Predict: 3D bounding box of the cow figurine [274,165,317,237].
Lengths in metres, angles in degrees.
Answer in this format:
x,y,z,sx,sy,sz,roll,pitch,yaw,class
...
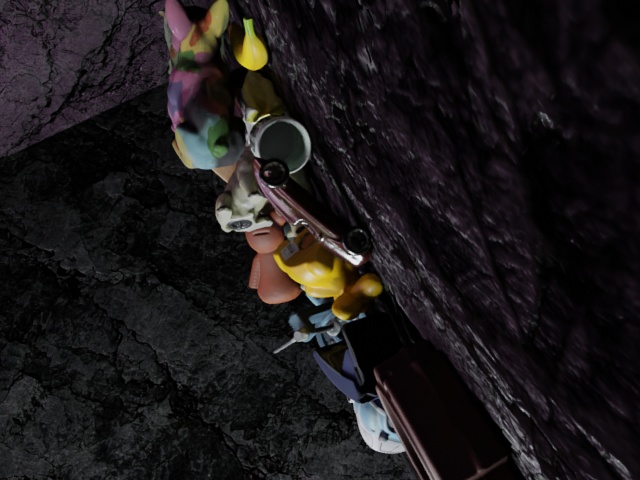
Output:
x,y,z,sx,sy,sz,roll,pitch,yaw,class
-0.040,-0.067,0.918,0.127,0.085,0.195,17,-129,-83,cow figurine

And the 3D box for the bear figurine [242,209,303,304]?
x,y,z,sx,sy,sz,roll,pitch,yaw,class
-0.102,0.030,1.123,0.132,0.120,0.195,-73,-32,-81,bear figurine

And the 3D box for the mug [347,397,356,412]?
x,y,z,sx,sy,sz,roll,pitch,yaw,class
0.108,0.282,1.027,0.081,0.107,0.109,121,151,-79,mug

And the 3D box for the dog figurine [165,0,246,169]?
x,y,z,sx,sy,sz,roll,pitch,yaw,class
-0.172,-0.237,0.790,0.192,0.108,0.219,-116,24,-47,dog figurine

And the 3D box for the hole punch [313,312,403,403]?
x,y,z,sx,sy,sz,roll,pitch,yaw,class
0.066,0.183,0.810,0.142,0.092,0.116,-5,-117,-48,hole punch

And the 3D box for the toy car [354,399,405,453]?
x,y,z,sx,sy,sz,roll,pitch,yaw,class
0.114,0.285,0.859,0.161,0.103,0.109,26,-167,-30,toy car

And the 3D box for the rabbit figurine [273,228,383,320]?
x,y,z,sx,sy,sz,roll,pitch,yaw,class
0.035,0.055,0.837,0.173,0.122,0.163,50,173,-32,rabbit figurine

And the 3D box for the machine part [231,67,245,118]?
x,y,z,sx,sy,sz,roll,pitch,yaw,class
-0.145,-0.267,1.119,0.179,0.056,0.179,61,173,12,machine part

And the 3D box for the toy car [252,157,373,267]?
x,y,z,sx,sy,sz,roll,pitch,yaw,class
-0.015,-0.035,0.717,0.202,0.053,0.089,38,172,-4,toy car

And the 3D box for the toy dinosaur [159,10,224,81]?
x,y,z,sx,sy,sz,roll,pitch,yaw,class
-0.244,-0.344,1.061,0.405,0.131,0.191,-113,18,-57,toy dinosaur

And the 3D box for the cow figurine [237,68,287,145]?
x,y,z,sx,sy,sz,roll,pitch,yaw,class
-0.101,-0.212,0.892,0.167,0.068,0.098,101,148,-74,cow figurine

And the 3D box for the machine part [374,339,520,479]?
x,y,z,sx,sy,sz,roll,pitch,yaw,class
0.147,0.240,0.654,0.202,0.087,0.200,61,175,35,machine part

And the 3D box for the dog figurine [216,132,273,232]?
x,y,z,sx,sy,sz,roll,pitch,yaw,class
-0.143,-0.126,1.028,0.121,0.172,0.190,27,-134,-54,dog figurine

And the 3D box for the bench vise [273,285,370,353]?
x,y,z,sx,sy,sz,roll,pitch,yaw,class
0.015,0.141,1.001,0.224,0.129,0.240,54,-153,20,bench vise

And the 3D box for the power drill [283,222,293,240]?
x,y,z,sx,sy,sz,roll,pitch,yaw,class
-0.029,-0.011,1.207,0.231,0.086,0.207,62,167,-11,power drill
